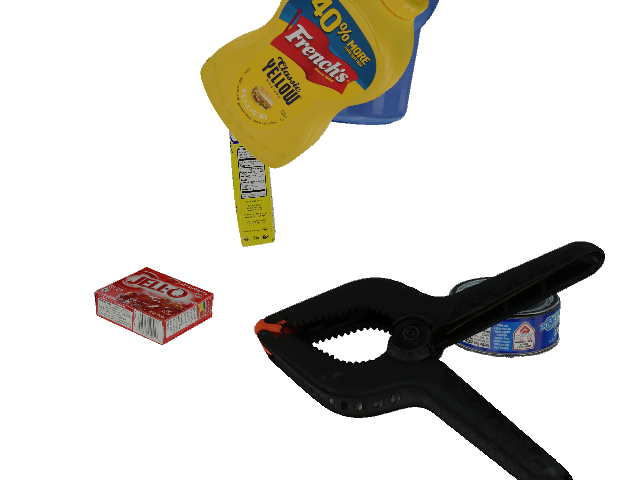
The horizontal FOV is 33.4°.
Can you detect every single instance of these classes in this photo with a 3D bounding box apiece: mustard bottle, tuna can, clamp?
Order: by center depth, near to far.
[{"bbox_3d":[0.065,0.057,0.635,0.210,0.164,0.036,8,-37,25],"label":"clamp"},{"bbox_3d":[0.007,-0.134,0.737,0.192,0.096,0.058,-33,4,37],"label":"mustard bottle"},{"bbox_3d":[0.139,0.057,0.813,0.086,0.034,0.086,0,18,0],"label":"tuna can"}]

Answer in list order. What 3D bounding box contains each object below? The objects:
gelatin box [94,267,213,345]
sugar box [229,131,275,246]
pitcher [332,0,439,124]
[{"bbox_3d":[-0.159,0.060,1.020,0.089,0.030,0.073,20,28,29],"label":"gelatin box"},{"bbox_3d":[-0.084,-0.091,1.267,0.048,0.176,0.093,-8,26,-4],"label":"sugar box"},{"bbox_3d":[0.041,-0.226,0.929,0.145,0.243,0.149,7,15,7],"label":"pitcher"}]
